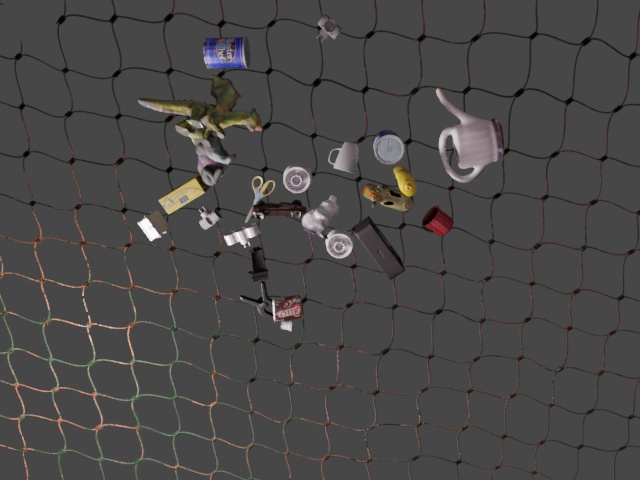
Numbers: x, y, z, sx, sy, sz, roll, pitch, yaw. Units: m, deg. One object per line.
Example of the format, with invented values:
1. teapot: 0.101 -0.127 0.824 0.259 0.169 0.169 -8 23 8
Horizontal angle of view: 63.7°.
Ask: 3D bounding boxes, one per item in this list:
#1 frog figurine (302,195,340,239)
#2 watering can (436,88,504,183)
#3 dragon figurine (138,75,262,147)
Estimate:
1. frog figurine: 0.006 -0.096 1.900 0.123 0.159 0.137 18 2 0
2. watering can: 0.526 -0.376 1.807 0.224 0.343 0.105 -11 15 5
3. dragon figurine: -0.393 -0.473 1.801 0.409 0.247 0.120 28 -25 -6
